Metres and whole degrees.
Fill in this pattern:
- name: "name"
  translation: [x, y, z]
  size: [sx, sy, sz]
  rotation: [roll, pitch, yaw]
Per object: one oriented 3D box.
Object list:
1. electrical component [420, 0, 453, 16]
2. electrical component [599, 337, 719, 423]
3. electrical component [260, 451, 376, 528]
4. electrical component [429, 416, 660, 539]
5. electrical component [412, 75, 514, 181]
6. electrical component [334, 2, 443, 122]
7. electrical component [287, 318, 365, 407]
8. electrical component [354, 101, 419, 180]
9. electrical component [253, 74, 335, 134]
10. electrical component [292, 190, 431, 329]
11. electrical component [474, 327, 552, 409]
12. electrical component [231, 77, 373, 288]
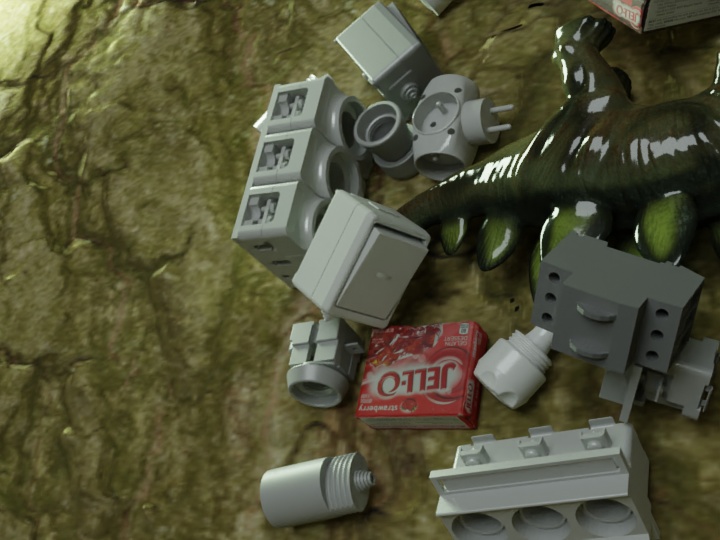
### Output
- name: "electrical component"
  translation: [0.074, -0.258, 0.967]
  size: [0.046, 0.040, 0.040]
  rotation: [-47, 47, 8]
- name: "electrical component"
  translation: [0.188, 0.060, 0.670]
  size: [0.064, 0.042, 0.081]
  rotation: [16, 33, 17]
- name: "electrical component"
  translation: [-0.026, 0.157, 0.771]
  size: [0.081, 0.043, 0.043]
  rotation: [-17, 54, 24]
- name: "electrical component"
  translation: [0.117, 0.136, 0.674]
  size: [0.121, 0.078, 0.063]
  rotation: [-13, 34, 27]
- name: "electrical component"
  translation: [0.086, -0.117, 0.867]
  size: [0.079, 0.044, 0.077]
  rotation: [-6, 59, 31]
- name: "electrical component"
  translation: [0.033, -0.179, 0.929]
  size: [0.061, 0.062, 0.096]
  rotation: [-40, 48, 6]
- name: "electrical component"
  translation: [-0.029, 0.072, 0.826]
  size: [0.066, 0.048, 0.055]
  rotation: [-10, 50, 29]
- name: "electrical component"
  translation: [0.027, -0.107, 0.892]
  size: [0.045, 0.055, 0.045]
  rotation: [-17, 54, 25]
- name: "electrical component"
  translation: [-0.054, -0.146, 0.979]
  size: [0.081, 0.043, 0.043]
  rotation: [-47, 48, 0]
- name: "electrical component"
  translation: [0.000, 0.000, 0.792]
  size: [0.061, 0.062, 0.096]
  rotation: [38, 106, 48]
- name: "electrical component"
  translation: [0.112, 0.062, 0.739]
  size: [0.062, 0.043, 0.043]
  rotation: [-47, 48, -2]
- name: "electrical component"
  translation: [-0.039, -0.072, 0.892]
  size: [0.062, 0.089, 0.150]
  rotation: [-4, 60, 32]
